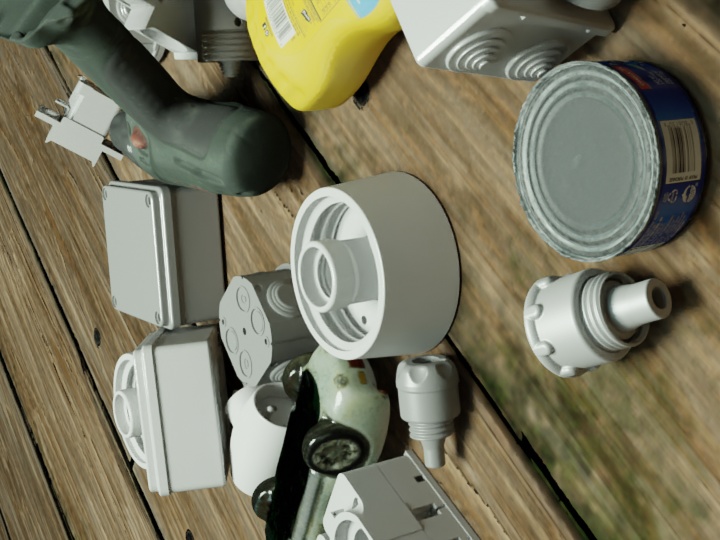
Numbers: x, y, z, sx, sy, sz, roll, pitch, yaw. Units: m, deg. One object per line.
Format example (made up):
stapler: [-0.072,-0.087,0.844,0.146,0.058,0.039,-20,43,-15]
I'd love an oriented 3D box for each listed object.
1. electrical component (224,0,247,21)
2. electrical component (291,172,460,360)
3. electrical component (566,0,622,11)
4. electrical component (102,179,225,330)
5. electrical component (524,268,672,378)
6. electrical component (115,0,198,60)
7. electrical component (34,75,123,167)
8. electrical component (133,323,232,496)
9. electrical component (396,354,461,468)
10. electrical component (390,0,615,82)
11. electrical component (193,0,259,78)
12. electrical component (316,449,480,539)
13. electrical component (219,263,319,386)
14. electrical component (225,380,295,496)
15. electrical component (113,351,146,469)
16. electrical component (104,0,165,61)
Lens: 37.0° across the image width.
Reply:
electrical component: [-0.060,-0.182,0.682,0.046,0.040,0.040,0,98,52]
electrical component: [0.000,0.000,0.616,0.108,0.060,0.108,20,114,54]
electrical component: [0.091,-0.184,0.437,0.074,0.052,0.138,-44,61,52]
electrical component: [-0.156,-0.016,0.854,0.109,0.056,0.108,12,108,55]
electrical component: [0.107,0.020,0.474,0.062,0.048,0.048,-23,78,49]
electrical component: [-0.127,-0.186,0.754,0.042,0.081,0.063,15,81,54]
electrical component: [-0.238,-0.131,0.937,0.063,0.081,0.042,-60,19,7]
electrical component: [-0.130,0.101,0.806,0.108,0.056,0.108,-132,36,-84]
electrical component: [0.039,0.080,0.600,0.035,0.035,0.061,8,107,56]
electrical component: [0.053,-0.132,0.469,0.048,0.100,0.099,-36,67,41]
electrical component: [-0.090,-0.171,0.727,0.043,0.043,0.081,11,107,55]
electrical component: [0.040,0.209,0.606,0.186,0.060,0.105,50,136,39]
electrical component: [-0.055,0.037,0.718,0.080,0.051,0.080,20,114,54]
electrical component: [-0.070,0.108,0.765,0.079,0.044,0.077,53,138,35]
electrical component: [-0.173,0.116,0.909,0.108,0.060,0.108,20,115,53]
electrical component: [-0.189,-0.204,0.864,0.080,0.051,0.080,20,114,54]
